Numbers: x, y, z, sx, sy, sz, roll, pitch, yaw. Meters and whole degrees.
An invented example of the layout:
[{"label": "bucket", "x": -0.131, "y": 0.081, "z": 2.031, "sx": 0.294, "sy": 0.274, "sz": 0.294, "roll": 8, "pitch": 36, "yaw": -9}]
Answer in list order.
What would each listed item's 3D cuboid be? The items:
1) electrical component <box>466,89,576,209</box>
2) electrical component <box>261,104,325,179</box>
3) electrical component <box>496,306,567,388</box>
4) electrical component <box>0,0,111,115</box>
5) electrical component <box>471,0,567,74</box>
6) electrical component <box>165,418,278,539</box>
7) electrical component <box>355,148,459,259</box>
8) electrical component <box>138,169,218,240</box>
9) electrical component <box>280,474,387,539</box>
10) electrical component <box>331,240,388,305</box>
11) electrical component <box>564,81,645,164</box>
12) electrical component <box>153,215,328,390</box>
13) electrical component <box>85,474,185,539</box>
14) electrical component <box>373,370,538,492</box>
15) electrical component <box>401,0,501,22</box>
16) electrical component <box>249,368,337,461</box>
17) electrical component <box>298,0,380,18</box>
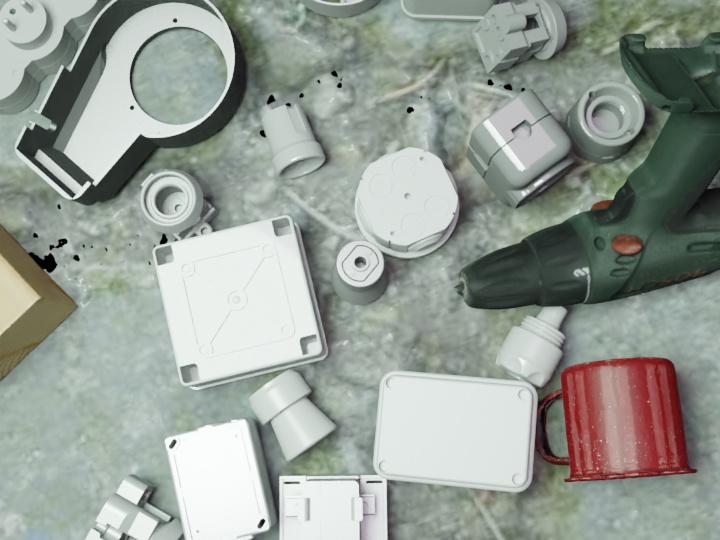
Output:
[{"label": "electrical component", "x": 0.118, "y": -0.085, "z": 0.792, "sx": 0.054, "sy": 0.095, "sz": 0.059, "roll": -36, "pitch": 83, "yaw": -3}, {"label": "electrical component", "x": -0.053, "y": -0.099, "z": 0.828, "sx": 0.040, "sy": 0.040, "sz": 0.046, "roll": -20, "pitch": 77, "yaw": -1}, {"label": "electrical component", "x": 0.132, "y": 0.053, "z": 0.801, "sx": 0.043, "sy": 0.043, "sz": 0.062, "roll": 30, "pitch": 83, "yaw": 5}, {"label": "electrical component", "x": -0.254, "y": -0.186, "z": 0.827, "sx": 0.052, "sy": 0.073, "sz": 0.138, "roll": 41, "pitch": 86, "yaw": 6}, {"label": "electrical component", "x": 0.124, "y": -0.181, "z": 0.824, "sx": 0.055, "sy": 0.066, "sz": 0.048, "roll": -17, "pitch": 82, "yaw": -20}, {"label": "electrical component", "x": -0.098, "y": 0.160, "z": 0.784, "sx": 0.062, "sy": 0.061, "sz": 0.096, "roll": -14, "pitch": 82, "yaw": 0}, {"label": "electrical component", "x": 0.036, "y": -0.051, "z": 0.813, "sx": 0.080, "sy": 0.051, "sz": 0.080, "roll": 0, "pitch": 83, "yaw": 2}, {"label": "electrical component", "x": -0.140, "y": -0.049, "z": 0.815, "sx": 0.066, "sy": 0.055, "sz": 0.048, "roll": 41, "pitch": 86, "yaw": 6}, {"label": "electrical component", "x": -0.020, "y": 0.210, "z": 0.774, "sx": 0.079, "sy": 0.063, "sz": 0.121, "roll": -1, "pitch": 83, "yaw": 1}, {"label": "electrical component", "x": 0.000, "y": 0.000, "z": 0.800, "sx": 0.044, "sy": 0.065, "sz": 0.044, "roll": 0, "pitch": 80, "yaw": 0}, {"label": "electrical component", "x": 0.187, "y": -0.113, "z": 0.818, "sx": 0.055, "sy": 0.047, "sz": 0.055, "roll": 0, "pitch": 83, "yaw": 2}, {"label": "electrical component", "x": -0.089, "y": 0.025, "z": 0.804, "sx": 0.109, "sy": 0.056, "sz": 0.108, "roll": -14, "pitch": 82, "yaw": 0}, {"label": "electrical component", "x": -0.162, "y": 0.198, "z": 0.784, "sx": 0.057, "sy": 0.058, "sz": 0.078, "roll": 28, "pitch": 84, "yaw": 8}, {"label": "electrical component", "x": 0.070, "y": 0.116, "z": 0.780, "sx": 0.113, "sy": 0.057, "sz": 0.078, "roll": 4, "pitch": 83, "yaw": 9}, {"label": "electrical component", "x": 0.072, "y": -0.253, "z": 0.835, "sx": 0.078, "sy": 0.057, "sz": 0.113, "roll": 2, "pitch": 83, "yaw": 2}, {"label": "electrical component", "x": -0.051, "y": 0.107, "z": 0.798, "sx": 0.045, "sy": 0.045, "sz": 0.055, "roll": -35, "pitch": 83, "yaw": -3}, {"label": "electrical component", "x": -0.018, "y": -0.249, "z": 0.833, "sx": 0.099, "sy": 0.064, "sz": 0.099, "roll": 0, "pitch": 83, "yaw": 1}]
